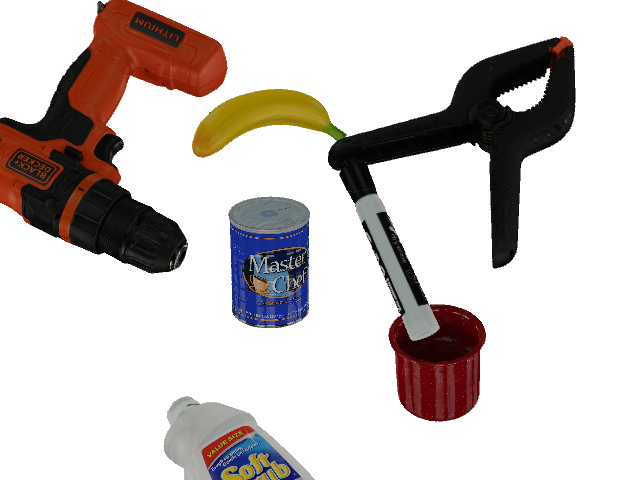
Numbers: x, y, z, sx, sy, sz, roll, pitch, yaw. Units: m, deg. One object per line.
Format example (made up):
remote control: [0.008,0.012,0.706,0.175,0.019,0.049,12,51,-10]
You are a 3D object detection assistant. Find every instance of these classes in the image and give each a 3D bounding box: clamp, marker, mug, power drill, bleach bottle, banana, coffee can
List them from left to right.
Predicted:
power drill: [-0.144,-0.079,0.772,0.184,0.187,0.057,26,-30,9]
bleach bottle: [-0.060,0.198,0.824,0.102,0.068,0.251,-19,33,-26]
banana: [-0.060,-0.125,1.104,0.197,0.037,0.070,-12,52,-39]
coffee can: [-0.065,0.027,1.376,0.103,0.140,0.103,0,25,0]
marker: [0.040,0.003,0.651,0.020,0.121,0.020,-20,-19,-7]
mug: [0.119,0.115,1.055,0.093,0.081,0.117,7,36,18]
clamp: [0.133,-0.077,0.804,0.165,0.209,0.036,41,-22,29]
